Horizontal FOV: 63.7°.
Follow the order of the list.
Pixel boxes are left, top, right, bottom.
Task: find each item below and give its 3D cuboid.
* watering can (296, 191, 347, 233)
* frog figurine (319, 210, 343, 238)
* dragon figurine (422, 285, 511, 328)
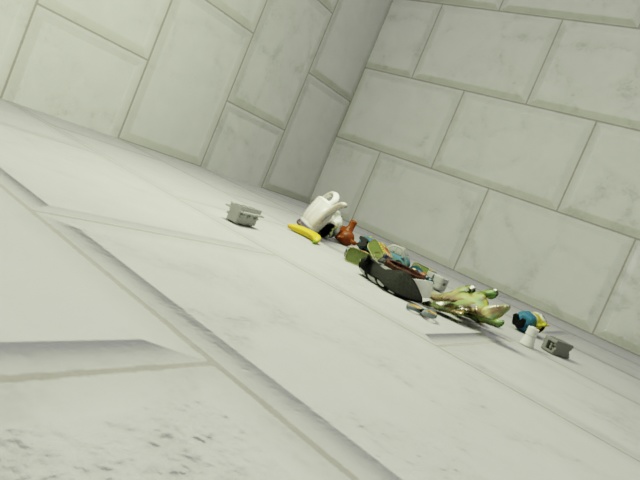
[{"bbox_3d":[0.007,-0.109,2.158,0.103,0.224,0.350,40,2,-15],"label":"watering can"},{"bbox_3d":[0.038,-0.087,2.372,0.137,0.120,0.163,-8,27,16],"label":"frog figurine"},{"bbox_3d":[0.427,0.196,1.631,0.242,0.123,0.410,11,-4,-39],"label":"dragon figurine"}]
